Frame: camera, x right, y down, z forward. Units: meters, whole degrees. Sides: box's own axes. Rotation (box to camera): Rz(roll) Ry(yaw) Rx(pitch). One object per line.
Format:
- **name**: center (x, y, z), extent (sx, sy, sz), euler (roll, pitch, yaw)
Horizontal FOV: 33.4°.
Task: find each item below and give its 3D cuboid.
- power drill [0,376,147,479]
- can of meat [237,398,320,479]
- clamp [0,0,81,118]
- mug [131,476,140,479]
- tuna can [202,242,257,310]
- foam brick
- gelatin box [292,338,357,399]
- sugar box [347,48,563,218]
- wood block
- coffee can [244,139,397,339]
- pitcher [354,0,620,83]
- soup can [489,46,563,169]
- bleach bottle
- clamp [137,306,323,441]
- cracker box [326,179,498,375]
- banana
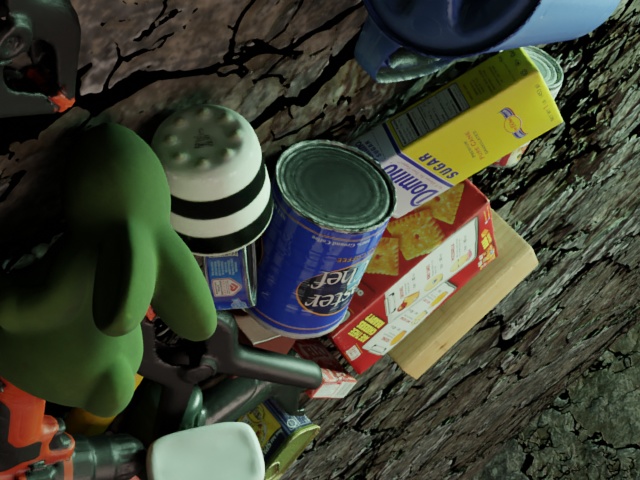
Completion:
- **power drill**: center (-0.204, 0.141, 0.835), extent (0.184, 0.057, 0.188), euler (-4, 135, -34)
- **can of meat**: center (-0.063, 0.217, 1.207), extent (0.102, 0.084, 0.057), euler (-53, 156, 22)
- **clamp**: center (-0.172, -0.102, 0.525), extent (0.120, 0.039, 0.171), euler (-37, 157, -12)
- **mug**: center (-0.196, 0.267, 0.966), extent (0.081, 0.117, 0.093), euler (-36, 149, 11)
- **tuna can**: center (-0.070, 0.012, 0.829), extent (0.034, 0.086, 0.086), euler (-4, 153, 2)
- **foam brick**: center (-0.065, 0.091, 1.023), extent (0.078, 0.053, 0.051), euler (-12, 143, -50)
- **gelatin box**: center (-0.007, 0.139, 1.177), extent (0.030, 0.073, 0.089), euler (-49, 156, 11)
- **sugar box**: center (0.117, -0.092, 0.934), extent (0.176, 0.048, 0.093), euler (-33, 146, 10)
- **wood block**: center (0.153, 0.061, 1.278), extent (0.206, 0.090, 0.090), euler (-44, 158, 2)
- **coffee can**: center (-0.006, 0.001, 0.895), extent (0.102, 0.103, 0.140), euler (-25, 151, -37)
- **pitcher**: center (0.126, -0.186, 0.743), extent (0.242, 0.149, 0.145), euler (-17, 106, -59)
- **soup can**: center (0.180, -0.128, 1.018), extent (0.068, 0.068, 0.102), euler (-25, 150, -37)
- **bleach bottle**: center (-0.114, 0.242, 1.009), extent (0.102, 0.068, 0.251), euler (-11, 157, -15)
- **clamp**: center (-0.093, 0.098, 0.895), extent (0.164, 0.036, 0.210), euler (-20, 139, 0)
- **cracker box**: center (0.089, 0.035, 1.153), extent (0.213, 0.072, 0.164), euler (-40, 156, -4)
- **banana**: center (-0.205, 0.161, 0.947), extent (0.198, 0.037, 0.069), euler (-54, -178, 30)
